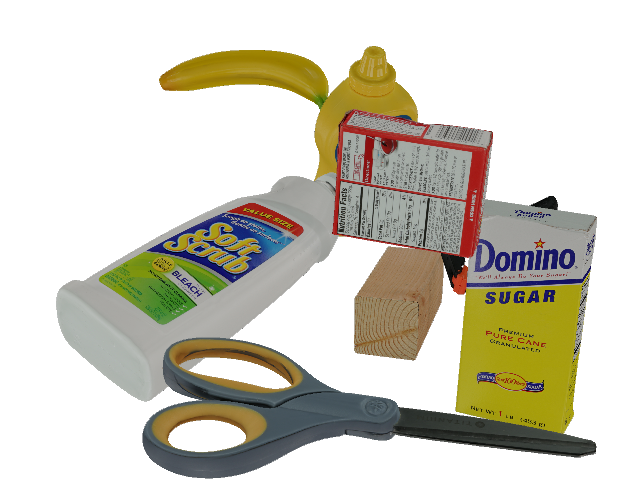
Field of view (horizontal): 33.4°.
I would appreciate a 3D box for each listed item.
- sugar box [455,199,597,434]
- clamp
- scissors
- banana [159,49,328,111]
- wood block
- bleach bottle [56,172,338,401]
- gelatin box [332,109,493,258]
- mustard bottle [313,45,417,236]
[{"bbox_3d":[0.163,0.061,0.855,0.093,0.176,0.048,9,23,22],"label":"sugar box"},{"bbox_3d":[0.169,-0.015,1.146,0.120,0.039,0.171,24,48,23],"label":"clamp"},{"bbox_3d":[0.010,0.087,0.468,0.202,0.016,0.096,15,34,22],"label":"scissors"},{"bbox_3d":[-0.072,-0.174,1.125,0.198,0.037,0.069,10,44,19],"label":"banana"},{"bbox_3d":[0.118,0.087,1.556,0.091,0.090,0.205,6,21,15],"label":"wood block"},{"bbox_3d":[-0.073,0.014,0.817,0.103,0.068,0.250,34,51,23],"label":"bleach bottle"},{"bbox_3d":[0.053,-0.034,0.634,0.089,0.073,0.030,10,31,13],"label":"gelatin box"},{"bbox_3d":[0.041,-0.092,0.972,0.096,0.192,0.058,-15,47,-19],"label":"mustard bottle"}]
